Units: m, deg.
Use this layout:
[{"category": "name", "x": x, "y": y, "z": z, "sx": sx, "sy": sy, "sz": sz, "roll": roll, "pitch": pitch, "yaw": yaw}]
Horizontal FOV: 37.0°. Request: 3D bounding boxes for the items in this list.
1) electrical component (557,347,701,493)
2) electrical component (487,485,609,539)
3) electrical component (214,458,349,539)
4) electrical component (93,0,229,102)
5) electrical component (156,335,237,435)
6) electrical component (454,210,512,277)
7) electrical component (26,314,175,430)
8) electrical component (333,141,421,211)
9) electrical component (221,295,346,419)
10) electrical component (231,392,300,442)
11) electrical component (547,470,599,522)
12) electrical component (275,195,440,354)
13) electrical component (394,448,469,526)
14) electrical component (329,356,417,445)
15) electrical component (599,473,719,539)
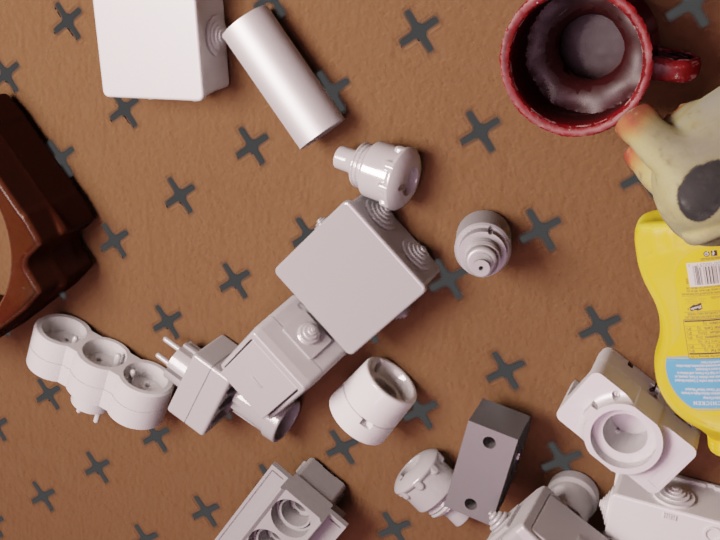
[{"category": "electrical component", "x": 0.192, "y": 0.108, "z": 0.768, "sx": 0.089, "sy": 0.056, "sz": 0.050, "roll": 39, "pitch": 119, "yaw": 6}, {"category": "electrical component", "x": 0.134, "y": 0.202, "z": 0.768, "sx": 0.096, "sy": 0.062, "sz": 0.061, "roll": 44, "pitch": 121, "yaw": 6}, {"category": "electrical component", "x": -0.067, "y": 0.221, "z": 0.917, "sx": 0.079, "sy": 0.063, "sz": 0.121, "roll": 39, "pitch": 119, "yaw": 6}, {"category": "electrical component", "x": -0.148, "y": -0.177, "z": 0.813, "sx": 0.100, "sy": 0.048, "sz": 0.099, "roll": 6, "pitch": 111, "yaw": 21}, {"category": "electrical component", "x": -0.139, "y": 0.086, "z": 0.908, "sx": 0.077, "sy": 0.047, "sz": 0.065, "roll": 35, "pitch": 119, "yaw": 10}, {"category": "electrical component", "x": 0.087, "y": -0.014, "z": 0.759, "sx": 0.040, "sy": 0.078, "sz": 0.040, "roll": 3, "pitch": 110, "yaw": 7}, {"category": "electrical component", "x": -0.234, "y": 0.102, "z": 0.951, "sx": 0.138, "sy": 0.052, "sz": 0.073, "roll": 28, "pitch": 118, "yaw": 12}, {"category": "electrical component", "x": 0.010, "y": -0.074, "z": 0.787, "sx": 0.062, "sy": 0.048, "sz": 0.048, "roll": 22, "pitch": 116, "yaw": 25}, {"category": "electrical component", "x": -0.060, "y": 0.069, "z": 0.840, "sx": 0.061, "sy": 0.061, "sz": 0.096, "roll": 48, "pitch": 145, "yaw": 1}, {"category": "electrical component", "x": -0.079, "y": 0.115, "z": 0.898, "sx": 0.046, "sy": 0.040, "sz": 0.040, "roll": 30, "pitch": 118, "yaw": 17}, {"category": "electrical component", "x": 0.158, "y": 0.180, "z": 0.815, "sx": 0.040, "sy": 0.046, "sz": 0.040, "roll": 8, "pitch": 112, "yaw": 20}, {"category": "electrical component", "x": 0.000, "y": 0.000, "z": 0.815, "sx": 0.099, "sy": 0.048, "sz": 0.100, "roll": 48, "pitch": 119, "yaw": 1}, {"category": "electrical component", "x": 0.062, "y": 0.177, "z": 0.857, "sx": 0.062, "sy": 0.048, "sz": 0.048, "roll": 45, "pitch": 120, "yaw": -5}, {"category": "electrical component", "x": 0.012, "y": 0.101, "z": 0.845, "sx": 0.055, "sy": 0.055, "sz": 0.047, "roll": 41, "pitch": 115, "yaw": 4}, {"category": "electrical component", "x": 0.224, "y": 0.199, "z": 0.792, "sx": 0.100, "sy": 0.048, "sz": 0.099, "roll": 13, "pitch": 113, "yaw": 19}]
